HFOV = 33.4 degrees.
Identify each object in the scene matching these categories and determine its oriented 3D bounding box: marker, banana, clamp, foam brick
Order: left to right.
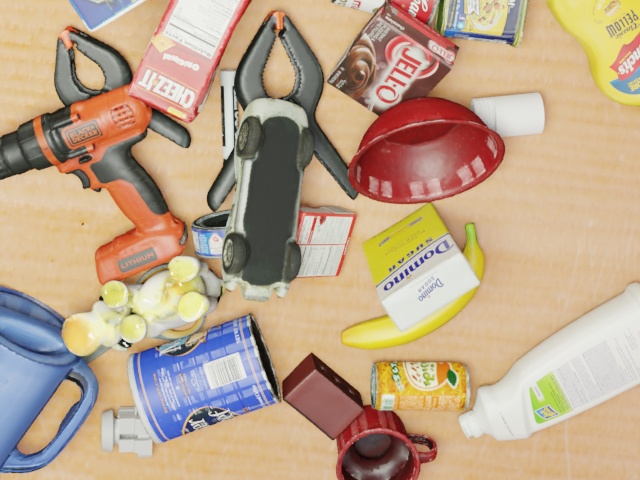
[{"bbox_3d":[-0.227,-0.134,1.101,0.120,0.039,0.171,-36,106,3],"label":"clamp"},{"bbox_3d":[-0.095,-0.118,1.122,0.020,0.020,0.121,-1,106,-4],"label":"marker"},{"bbox_3d":[-0.050,-0.128,1.106,0.164,0.036,0.210,-12,105,-14],"label":"clamp"},{"bbox_3d":[0.002,0.174,1.192,0.078,0.053,0.051,41,99,-14],"label":"foam brick"},{"bbox_3d":[0.115,0.069,1.181,0.198,0.037,0.069,-42,86,7],"label":"banana"}]

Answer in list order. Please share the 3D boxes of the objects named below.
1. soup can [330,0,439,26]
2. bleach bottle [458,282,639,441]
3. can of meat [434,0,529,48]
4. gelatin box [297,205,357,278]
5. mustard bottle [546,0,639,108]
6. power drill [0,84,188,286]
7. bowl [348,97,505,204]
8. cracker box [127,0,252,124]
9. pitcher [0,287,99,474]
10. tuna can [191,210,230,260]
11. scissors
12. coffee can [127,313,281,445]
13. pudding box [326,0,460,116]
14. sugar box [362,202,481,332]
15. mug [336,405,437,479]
[{"bbox_3d":[0.067,-0.258,1.067,0.102,0.068,0.068,13,104,-6],"label":"soup can"},{"bbox_3d":[0.269,0.149,1.197,0.251,0.068,0.102,-28,105,7],"label":"bleach bottle"},{"bbox_3d":[0.166,-0.251,1.082,0.084,0.057,0.102,6,105,-3],"label":"can of meat"},{"bbox_3d":[-0.008,0.001,1.131,0.089,0.030,0.073,0,111,-48],"label":"gelatin box"},{"bbox_3d":[0.322,-0.198,1.105,0.096,0.058,0.191,-34,105,7],"label":"mustard bottle"},{"bbox_3d":[-0.231,-0.048,1.086,0.184,0.057,0.187,-20,117,7],"label":"power drill"},{"bbox_3d":[0.105,-0.099,1.095,0.162,0.162,0.055,-6,63,-2],"label":"bowl"},{"bbox_3d":[-0.100,-0.227,1.017,0.072,0.164,0.214,26,102,-8],"label":"cracker box"},{"bbox_3d":[-0.358,0.185,1.136,0.144,0.149,0.243,17,113,-49],"label":"pitcher"},{"bbox_3d":[-0.091,-0.008,1.119,0.086,0.086,0.034,-8,104,-1],"label":"tuna can"},{"bbox_3d":[-0.207,0.113,1.181,0.096,0.016,0.202,38,100,-12],"label":"scissors"},{"bbox_3d":[-0.124,0.149,1.151,0.140,0.103,0.103,-19,106,2],"label":"coffee can"},{"bbox_3d":[0.072,-0.177,1.076,0.090,0.039,0.114,32,144,-11],"label":"pudding box"},{"bbox_3d":[0.099,0.023,1.091,0.093,0.176,0.048,-33,105,6],"label":"sugar box"},{"bbox_3d":[0.073,0.236,1.198,0.117,0.081,0.093,-6,106,-2],"label":"mug"}]
